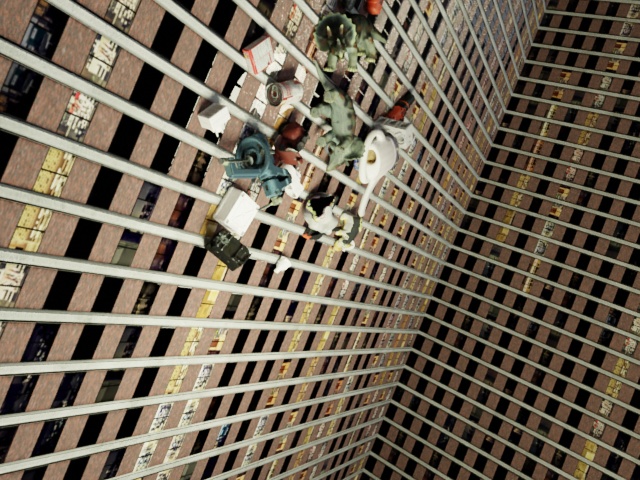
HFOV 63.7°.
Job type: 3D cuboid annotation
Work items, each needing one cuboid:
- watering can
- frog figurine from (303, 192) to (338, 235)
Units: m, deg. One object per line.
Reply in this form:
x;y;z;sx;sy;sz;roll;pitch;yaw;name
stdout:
0.215;-0.278;2.025;0.105;0.340;0.228;21;34;29;watering can
0.006;-0.094;1.877;0.123;0.140;0.156;12;-21;14;frog figurine
